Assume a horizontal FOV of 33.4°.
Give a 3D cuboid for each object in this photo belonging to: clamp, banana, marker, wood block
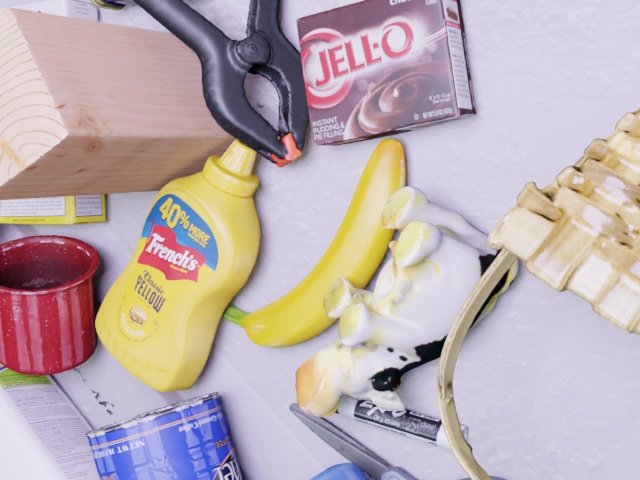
[{"bbox_3d":[-0.047,-0.139,0.752,0.120,0.039,0.171,-32,97,-13],"label":"clamp"},{"bbox_3d":[0.004,0.017,0.753,0.198,0.037,0.070,-46,74,23],"label":"banana"},{"bbox_3d":[0.044,0.124,0.751,0.121,0.020,0.020,13,100,27],"label":"marker"},{"bbox_3d":[-0.150,-0.088,0.731,0.090,0.205,0.091,-30,81,27],"label":"wood block"}]

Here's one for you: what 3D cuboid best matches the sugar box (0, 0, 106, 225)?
[{"bbox_3d":[-0.221,-0.100,0.859,0.093,0.048,0.176,1,92,30],"label":"sugar box"}]

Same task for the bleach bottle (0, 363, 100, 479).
[{"bbox_3d":[-0.243,0.141,0.872,0.068,0.102,0.251,-46,67,14],"label":"bleach bottle"}]

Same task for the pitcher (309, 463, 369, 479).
[{"bbox_3d":[0.036,0.280,0.700,0.243,0.148,0.145,55,134,15],"label":"pitcher"}]

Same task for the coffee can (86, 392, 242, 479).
[{"bbox_3d":[-0.104,0.194,0.789,0.103,0.102,0.140,-20,85,28],"label":"coffee can"}]

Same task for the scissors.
[{"bbox_3d":[0.070,0.162,0.742,0.202,0.016,0.096,48,113,16],"label":"scissors"}]

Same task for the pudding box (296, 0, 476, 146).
[{"bbox_3d":[0.043,-0.116,0.720,0.114,0.039,0.090,-9,90,28],"label":"pudding box"}]

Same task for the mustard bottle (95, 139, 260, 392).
[{"bbox_3d":[-0.095,0.012,0.793,0.096,0.058,0.192,40,111,32],"label":"mustard bottle"}]

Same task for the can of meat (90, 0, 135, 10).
[{"bbox_3d":[-0.128,-0.227,0.793,0.084,0.057,0.102,-1,94,25],"label":"can of meat"}]

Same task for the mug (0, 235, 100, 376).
[{"bbox_3d":[-0.222,0.047,0.849,0.117,0.093,0.081,-128,35,-56],"label":"mug"}]
